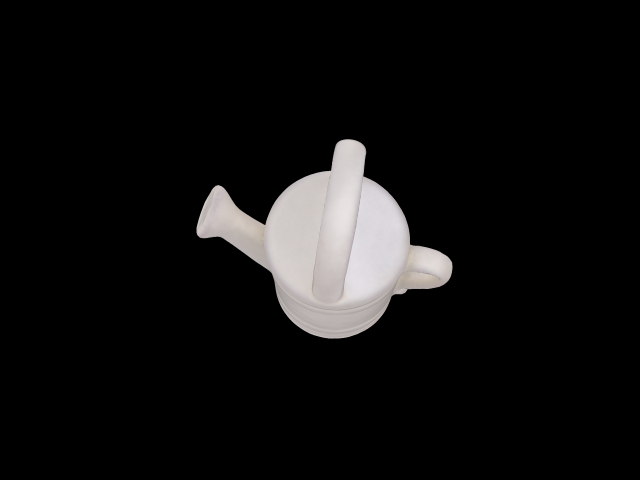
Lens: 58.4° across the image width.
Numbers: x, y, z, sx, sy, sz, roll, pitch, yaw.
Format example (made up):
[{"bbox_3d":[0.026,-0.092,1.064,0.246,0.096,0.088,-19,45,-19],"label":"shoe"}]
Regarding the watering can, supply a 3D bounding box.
[{"bbox_3d":[0.003,0.004,0.399,0.173,0.194,0.101,-9,70,-3],"label":"watering can"}]
